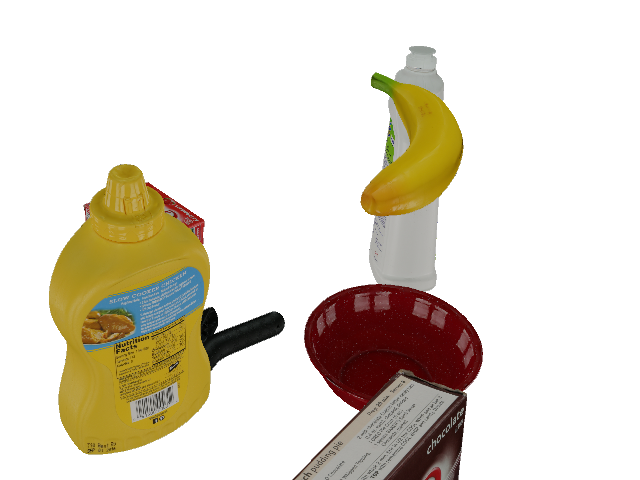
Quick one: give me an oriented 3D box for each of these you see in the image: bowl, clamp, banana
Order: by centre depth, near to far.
[{"bbox_3d":[0.065,-0.063,0.744,0.069,0.037,0.197,4,30,2],"label":"banana"},{"bbox_3d":[0.063,0.110,0.973,0.162,0.055,0.162,4,37,-3],"label":"bowl"},{"bbox_3d":[-0.119,0.114,1.111,0.120,0.039,0.171,-11,20,37],"label":"clamp"}]

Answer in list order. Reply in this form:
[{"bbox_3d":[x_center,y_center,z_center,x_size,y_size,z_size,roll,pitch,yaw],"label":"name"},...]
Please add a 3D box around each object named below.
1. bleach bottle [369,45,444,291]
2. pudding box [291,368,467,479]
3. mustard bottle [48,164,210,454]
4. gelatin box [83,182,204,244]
[{"bbox_3d":[0.096,-0.077,1.129,0.068,0.251,0.102,0,26,-9],"label":"bleach bottle"},{"bbox_3d":[0.019,0.122,0.454,0.039,0.090,0.113,20,37,26],"label":"pudding box"},{"bbox_3d":[-0.112,0.038,0.632,0.096,0.192,0.058,-20,45,-29],"label":"mustard bottle"},{"bbox_3d":[-0.161,-0.015,0.972,0.073,0.030,0.089,-23,43,-37],"label":"gelatin box"}]
